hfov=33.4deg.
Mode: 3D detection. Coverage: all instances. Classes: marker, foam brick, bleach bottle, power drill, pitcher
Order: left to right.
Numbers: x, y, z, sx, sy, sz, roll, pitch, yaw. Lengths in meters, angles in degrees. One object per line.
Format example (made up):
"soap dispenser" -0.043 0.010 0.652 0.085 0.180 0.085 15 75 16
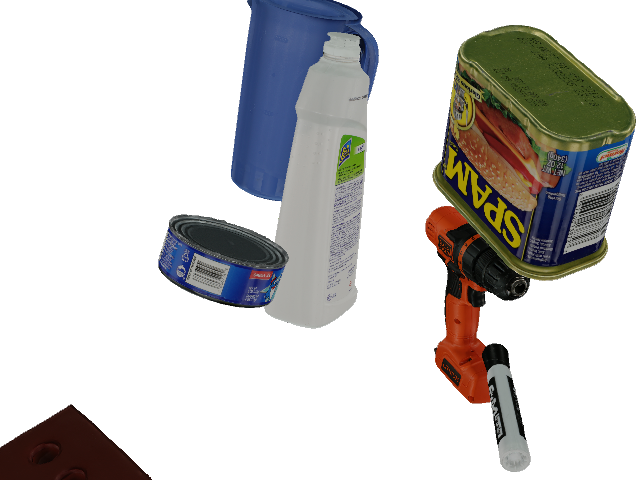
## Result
"foam brick" -0.109 0.124 0.484 0.052 0.051 0.078 -31 44 -32
"pitcher" -0.029 -0.172 1.296 0.144 0.243 0.149 6 24 -15
"bleach bottle" 0.006 -0.055 0.932 0.068 0.251 0.102 15 21 19
"power drill" 0.166 0.073 1.122 0.057 0.188 0.184 -9 25 -14
"marker" 0.123 0.108 0.715 0.020 0.020 0.121 0 29 2

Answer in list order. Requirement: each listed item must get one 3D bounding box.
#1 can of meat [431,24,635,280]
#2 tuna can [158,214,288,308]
"can of meat" 0.104 -0.045 0.528 0.057 0.084 0.102 -18 47 -21
"tuna can" -0.067 0.014 0.735 0.086 0.034 0.086 18 14 -5
